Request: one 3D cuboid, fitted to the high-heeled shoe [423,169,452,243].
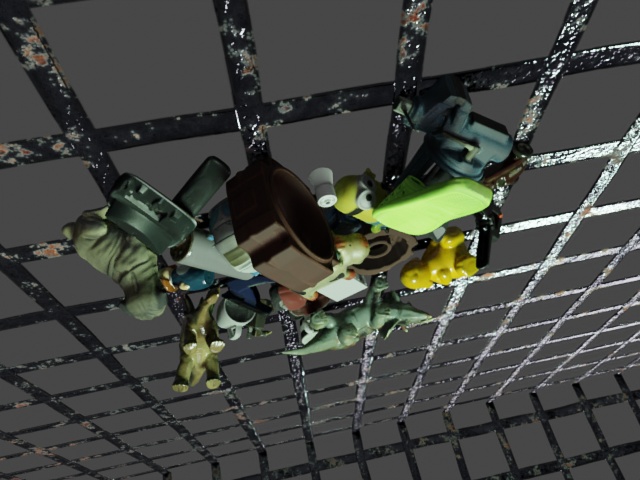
[{"bbox_3d":[0.249,-0.080,1.108,0.145,0.086,0.248,-54,160,4],"label":"high-heeled shoe"}]

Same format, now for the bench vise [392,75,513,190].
[{"bbox_3d":[0.192,-0.147,0.907,0.223,0.129,0.240,8,138,-27],"label":"bench vise"}]

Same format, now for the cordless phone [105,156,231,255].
[{"bbox_3d":[-0.248,-0.083,0.883,0.146,0.089,0.184,39,100,-19],"label":"cordless phone"}]

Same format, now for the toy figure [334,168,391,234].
[{"bbox_3d":[0.099,-0.066,1.033,0.089,0.082,0.180,-31,147,27],"label":"toy figure"}]

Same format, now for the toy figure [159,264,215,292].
[{"bbox_3d":[-0.293,0.078,1.118,0.155,0.057,0.064,-5,-174,23],"label":"toy figure"}]

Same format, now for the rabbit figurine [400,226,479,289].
[{"bbox_3d":[0.256,0.058,1.257,0.173,0.122,0.162,-25,175,-18],"label":"rabbit figurine"}]

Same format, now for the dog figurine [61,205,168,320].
[{"bbox_3d":[-0.355,0.047,0.930,0.172,0.191,0.121,-5,147,-11],"label":"dog figurine"}]

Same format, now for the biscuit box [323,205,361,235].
[{"bbox_3d":[-0.002,-0.003,1.110,0.062,0.059,0.202,16,138,-37],"label":"biscuit box"}]

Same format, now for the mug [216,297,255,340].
[{"bbox_3d":[-0.208,0.187,1.296,0.081,0.109,0.107,1,158,-29],"label":"mug"}]

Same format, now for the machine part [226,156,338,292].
[{"bbox_3d":[-0.060,-0.028,0.915,0.087,0.201,0.201,-29,145,19],"label":"machine part"}]

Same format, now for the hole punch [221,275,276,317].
[{"bbox_3d":[-0.149,0.105,1.184,0.116,0.092,0.142,21,-178,0],"label":"hole punch"}]

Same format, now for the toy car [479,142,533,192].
[{"bbox_3d":[0.331,-0.117,1.016,0.202,0.053,0.089,-26,147,-25],"label":"toy car"}]

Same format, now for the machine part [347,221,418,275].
[{"bbox_3d":[0.123,0.009,1.183,0.179,0.056,0.179,-10,147,-7],"label":"machine part"}]

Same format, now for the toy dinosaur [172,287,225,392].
[{"bbox_3d":[-0.285,0.252,1.264,0.105,0.199,0.470,9,132,-17],"label":"toy dinosaur"}]

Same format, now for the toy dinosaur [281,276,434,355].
[{"bbox_3d":[0.084,0.220,1.377,0.405,0.131,0.192,-20,147,-13],"label":"toy dinosaur"}]

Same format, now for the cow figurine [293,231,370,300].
[{"bbox_3d":[0.012,0.043,1.057,0.195,0.085,0.127,-30,151,26],"label":"cow figurine"}]

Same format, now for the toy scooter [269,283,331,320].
[{"bbox_3d":[-0.036,0.137,1.307,0.135,0.075,0.183,-21,150,9],"label":"toy scooter"}]

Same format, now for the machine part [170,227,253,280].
[{"bbox_3d":[-0.204,0.027,1.064,0.079,0.079,0.243,-35,144,31],"label":"machine part"}]

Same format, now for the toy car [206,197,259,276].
[{"bbox_3d":[-0.142,0.005,0.978,0.109,0.103,0.161,-26,107,23],"label":"toy car"}]

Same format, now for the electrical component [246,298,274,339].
[{"bbox_3d":[-0.150,0.197,1.343,0.045,0.102,0.078,12,165,-30],"label":"electrical component"}]
